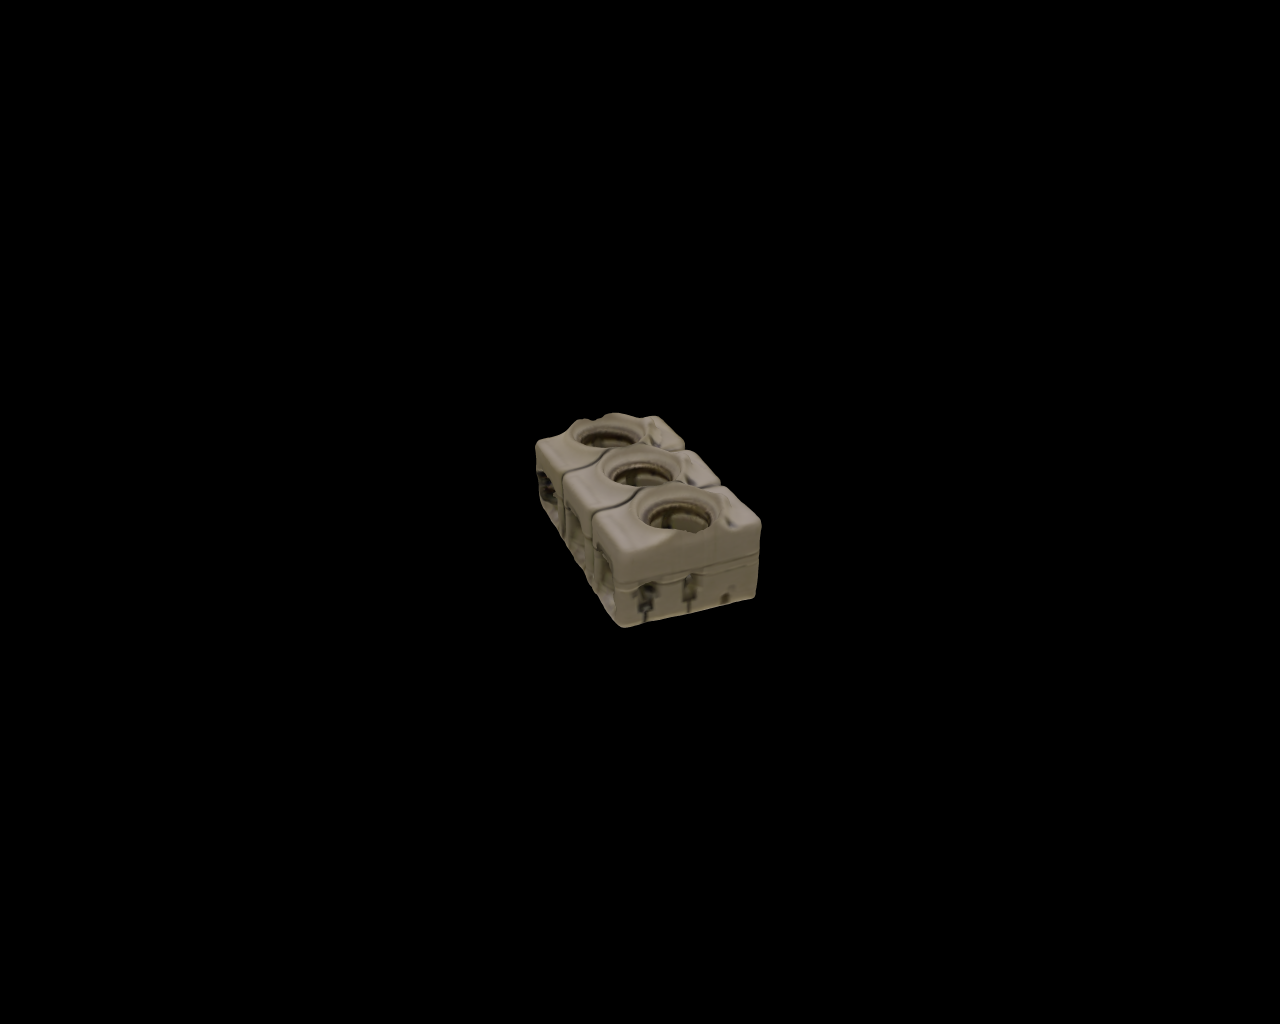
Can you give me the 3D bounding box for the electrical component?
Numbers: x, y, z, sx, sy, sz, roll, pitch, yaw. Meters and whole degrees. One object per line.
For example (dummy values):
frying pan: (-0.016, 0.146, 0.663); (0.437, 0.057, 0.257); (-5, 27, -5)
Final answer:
electrical component: (0.001, -0.003, 0.650); (0.090, 0.061, 0.150); (-12, 33, -19)
